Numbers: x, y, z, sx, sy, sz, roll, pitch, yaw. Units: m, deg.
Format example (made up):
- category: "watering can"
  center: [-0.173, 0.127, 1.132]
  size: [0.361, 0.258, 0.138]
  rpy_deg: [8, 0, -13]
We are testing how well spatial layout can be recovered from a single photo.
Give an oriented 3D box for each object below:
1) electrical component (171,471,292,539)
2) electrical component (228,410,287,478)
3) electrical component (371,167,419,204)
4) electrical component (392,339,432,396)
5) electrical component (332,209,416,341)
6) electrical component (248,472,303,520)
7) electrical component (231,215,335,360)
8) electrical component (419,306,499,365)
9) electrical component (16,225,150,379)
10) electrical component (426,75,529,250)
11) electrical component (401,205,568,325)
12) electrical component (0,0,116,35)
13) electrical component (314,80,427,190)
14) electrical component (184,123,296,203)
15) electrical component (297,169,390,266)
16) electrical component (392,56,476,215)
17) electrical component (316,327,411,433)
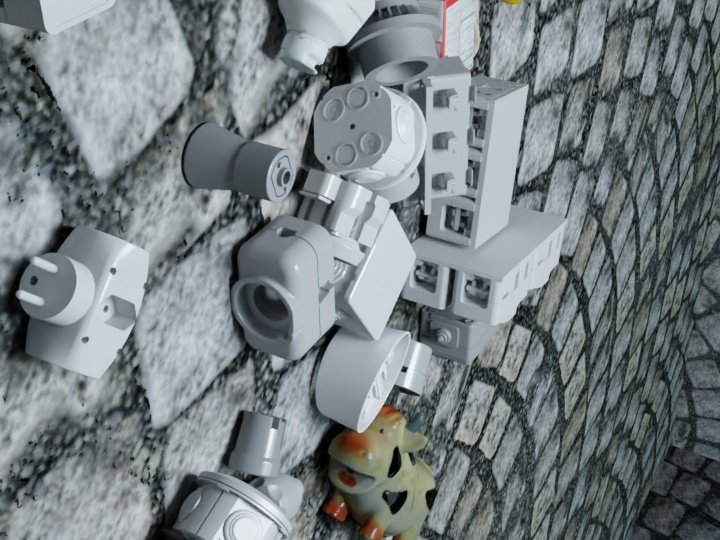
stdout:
- category: "electrical component"
  center: [-0.095, 0.188, 0.794]
  size: [0.051, 0.080, 0.080]
  rpy_deg: [-57, 151, -26]
- category: "electrical component"
  center: [-0.079, 0.137, 0.846]
  size: [0.040, 0.040, 0.046]
  rpy_deg: [28, 74, -65]
- category: "electrical component"
  center: [0.019, -0.090, 0.891]
  size: [0.055, 0.055, 0.047]
  rpy_deg: [-53, 145, -37]
- category: "electrical component"
  center: [0.040, 0.093, 1.054]
  size: [0.055, 0.055, 0.047]
  rpy_deg: [42, 63, -63]
- category: "electrical component"
  center: [0.000, 0.000, 0.913]
  size: [0.099, 0.048, 0.099]
  rpy_deg: [-65, 154, -18]
- category: "electrical component"
  center: [-0.069, 0.189, 0.895]
  size: [0.062, 0.043, 0.043]
  rpy_deg: [-9, 114, -65]
- category: "electrical component"
  center: [-0.056, 0.016, 0.798]
  size: [0.059, 0.054, 0.095]
  rpy_deg: [-45, 143, -46]
- category: "electrical component"
  center: [0.105, 0.060, 1.159]
  size: [0.096, 0.062, 0.061]
  rpy_deg: [-42, 141, -49]
- category: "electrical component"
  center: [-0.159, 0.014, 0.590]
  size: [0.079, 0.043, 0.077]
  rpy_deg: [37, 72, -64]
- category: "electrical component"
  center: [0.112, -0.109, 1.065]
  size: [0.089, 0.062, 0.150]
  rpy_deg: [-33, 134, -55]
- category: "electrical component"
  center: [0.130, -0.010, 1.114]
  size: [0.186, 0.105, 0.060]
  rpy_deg: [-35, 136, -54]
- category: "electrical component"
  center: [-0.123, -0.183, 0.519]
  size: [0.150, 0.062, 0.089]
  rpy_deg: [-45, 144, -46]
- category: "electrical component"
  center: [0.006, -0.104, 0.824]
  size: [0.051, 0.080, 0.080]
  rpy_deg: [13, 93, -60]
- category: "electrical component"
  center: [-0.075, -0.067, 0.692]
  size: [0.044, 0.065, 0.044]
  rpy_deg: [-44, 143, -47]
- category: "electrical component"
  center: [-0.017, -0.038, 0.840]
  size: [0.078, 0.058, 0.057]
  rpy_deg: [23, 86, -47]
- category: "electrical component"
  center: [0.063, -0.122, 0.936]
  size: [0.078, 0.063, 0.121]
  rpy_deg: [-109, -166, -53]
- category: "electrical component"
  center: [0.005, 0.095, 0.966]
  size: [0.099, 0.064, 0.099]
  rpy_deg: [-44, 142, -48]
